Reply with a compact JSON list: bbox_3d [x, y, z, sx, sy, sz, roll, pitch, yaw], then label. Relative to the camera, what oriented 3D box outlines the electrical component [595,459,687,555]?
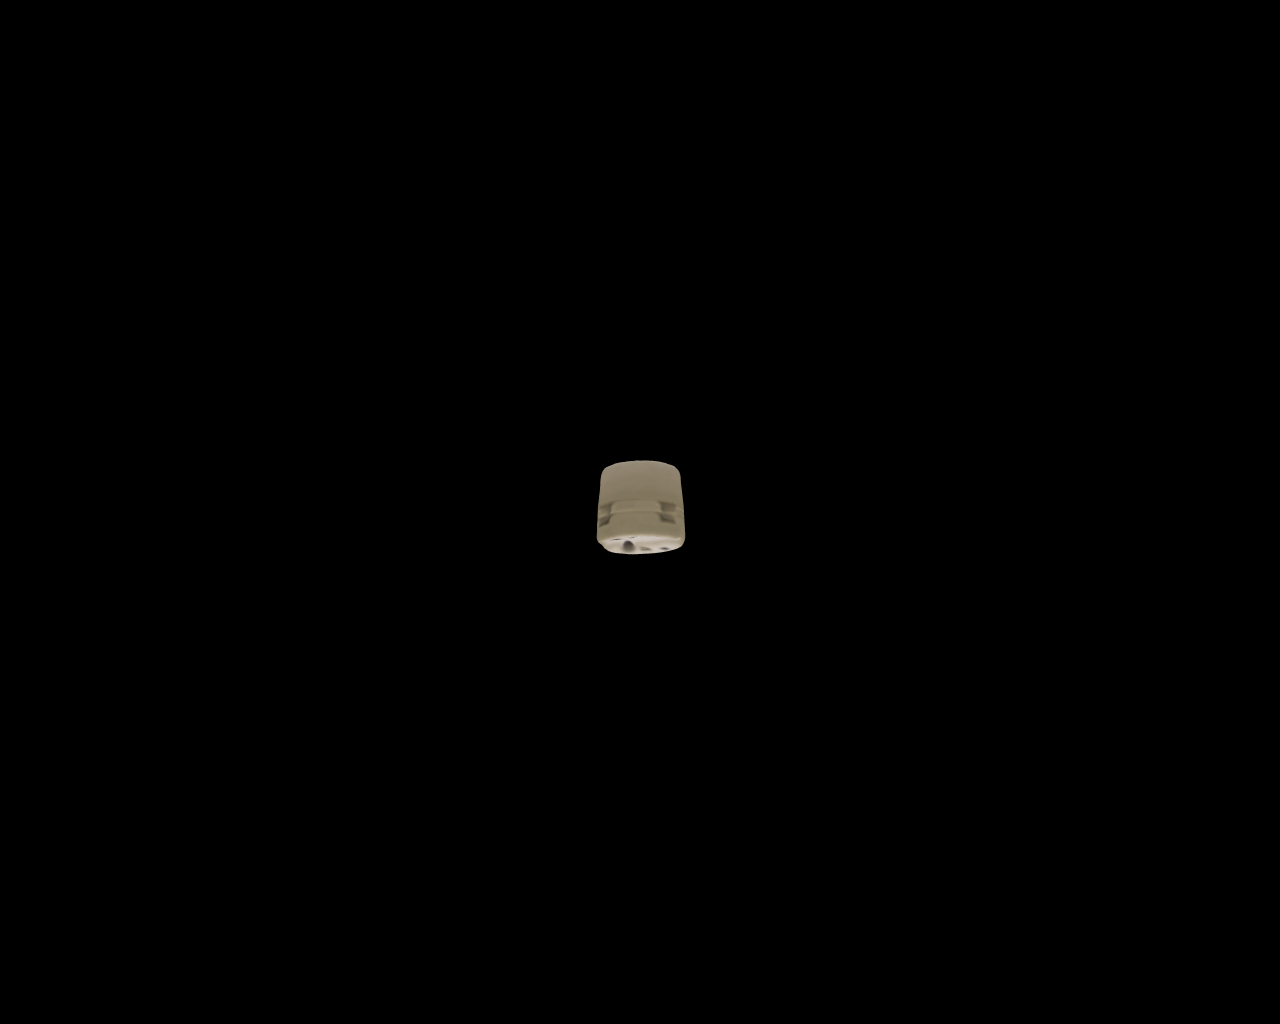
[{"bbox_3d":[0.001,-0.003,0.650,0.055,0.047,0.055,0,-14,0],"label":"electrical component"}]
